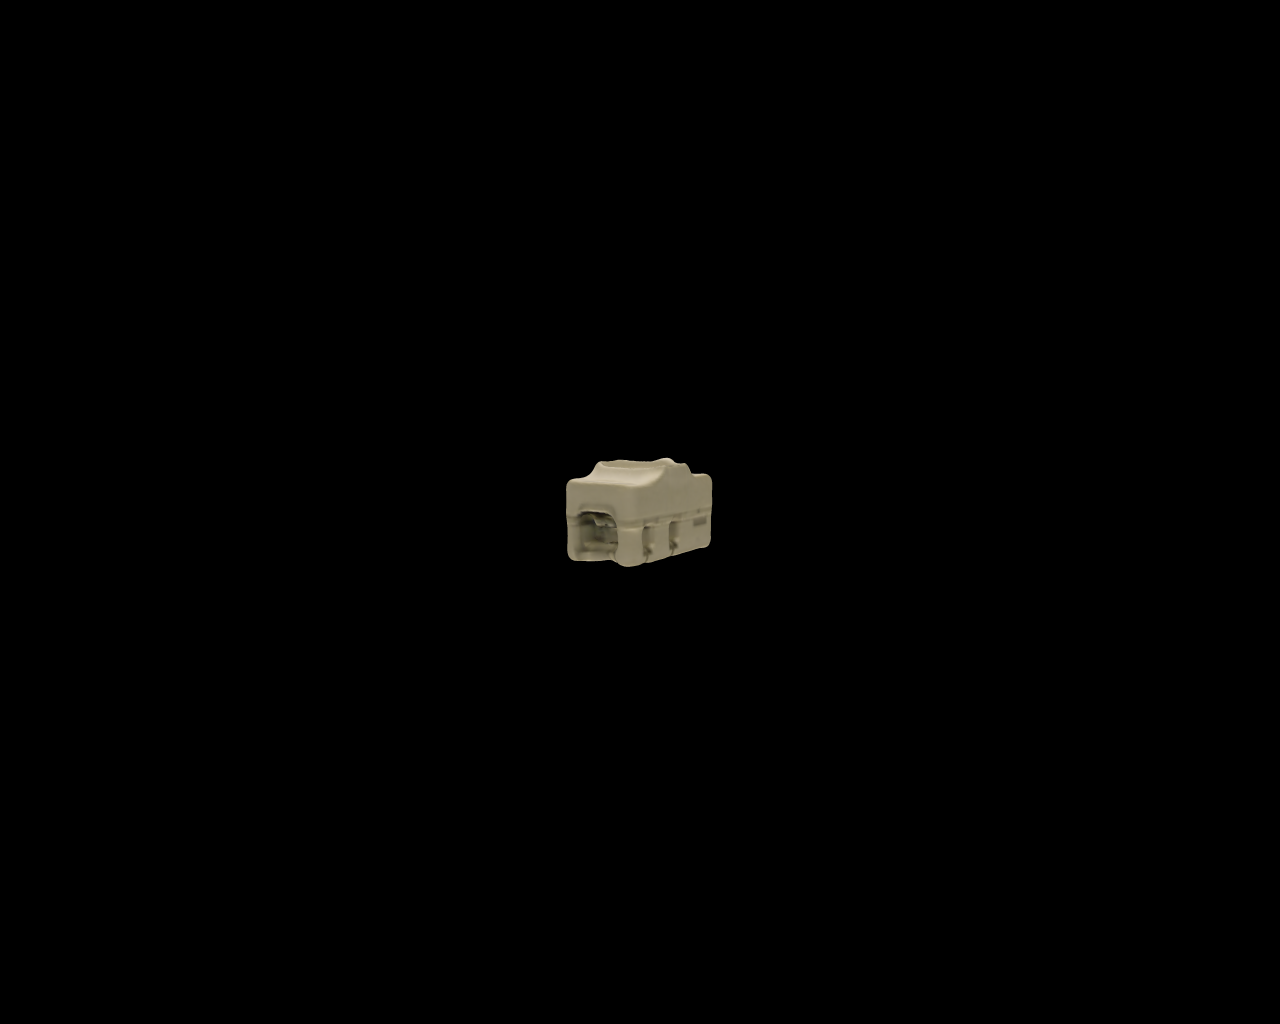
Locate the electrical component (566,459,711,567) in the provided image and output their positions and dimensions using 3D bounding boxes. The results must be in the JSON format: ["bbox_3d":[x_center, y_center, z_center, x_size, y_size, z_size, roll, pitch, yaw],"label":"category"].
[{"bbox_3d":[0.001,-0.003,0.650,0.050,0.055,0.089,5,9,35],"label":"electrical component"}]
